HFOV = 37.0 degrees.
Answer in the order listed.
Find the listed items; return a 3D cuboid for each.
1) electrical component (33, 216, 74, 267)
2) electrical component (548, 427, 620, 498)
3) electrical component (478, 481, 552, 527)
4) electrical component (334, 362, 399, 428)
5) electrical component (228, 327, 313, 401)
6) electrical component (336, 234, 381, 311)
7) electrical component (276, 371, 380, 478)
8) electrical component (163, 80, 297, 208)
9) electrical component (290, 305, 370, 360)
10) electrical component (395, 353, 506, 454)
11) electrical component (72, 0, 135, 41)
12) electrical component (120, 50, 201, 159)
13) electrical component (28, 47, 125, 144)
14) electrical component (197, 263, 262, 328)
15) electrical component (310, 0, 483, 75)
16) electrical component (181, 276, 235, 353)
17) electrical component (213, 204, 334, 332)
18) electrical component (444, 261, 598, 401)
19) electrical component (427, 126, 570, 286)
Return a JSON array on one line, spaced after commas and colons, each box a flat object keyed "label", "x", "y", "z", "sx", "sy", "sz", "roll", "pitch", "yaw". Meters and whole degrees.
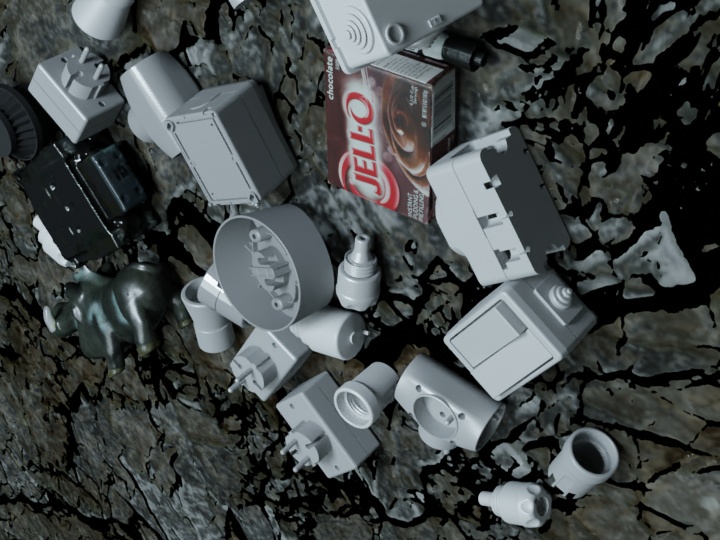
[{"label": "electrical component", "x": -0.302, "y": -0.034, "z": 1.081, "sx": 0.062, "sy": 0.043, "sz": 0.043, "roll": 37, "pitch": 137, "yaw": 19}, {"label": "electrical component", "x": 0.163, "y": 0.143, "z": 0.791, "sx": 0.040, "sy": 0.040, "sz": 0.046, "roll": 40, "pitch": 145, "yaw": 12}, {"label": "electrical component", "x": 0.122, "y": 0.186, "z": 0.863, "sx": 0.061, "sy": 0.035, "sz": 0.035, "roll": -4, "pitch": 116, "yaw": 47}, {"label": "electrical component", "x": 0.007, "y": 0.103, "z": 0.897, "sx": 0.040, "sy": 0.046, "sz": 0.040, "roll": 23, "pitch": 132, "yaw": 29}, {"label": "electrical component", "x": -0.087, "y": 0.082, "z": 0.944, "sx": 0.047, "sy": 0.076, "sz": 0.083, "roll": 46, "pitch": 139, "yaw": 7}, {"label": "electrical component", "x": 0.000, "y": 0.000, "z": 0.838, "sx": 0.035, "sy": 0.035, "sz": 0.061, "roll": 26, "pitch": 131, "yaw": 26}, {"label": "electrical component", "x": -0.040, "y": 0.147, "z": 0.949, "sx": 0.083, "sy": 0.076, "sz": 0.047, "roll": 54, "pitch": 139, "yaw": -3}, {"label": "electrical component", "x": -0.095, "y": -0.094, "z": 0.840, "sx": 0.062, "sy": 0.061, "sz": 0.096, "roll": -1, "pitch": 126, "yaw": 43}, {"label": "electrical component", "x": -0.032, "y": 0.049, "z": 0.897, "sx": 0.078, "sy": 0.040, "sz": 0.040, "roll": 13, "pitch": 127, "yaw": 36}, {"label": "electrical component", "x": 0.068, "y": 0.116, "z": 0.853, "sx": 0.077, "sy": 0.044, "sz": 0.079, "roll": 32, "pitch": 136, "yaw": 22}, {"label": "electrical component", "x": -0.196, "y": -0.219, "z": 0.852, "sx": 0.044, "sy": 0.044, "sz": 0.065, "roll": 50, "pitch": 135, "yaw": 1}, {"label": "electrical component", "x": -0.166, "y": -0.129, "z": 0.887, "sx": 0.079, "sy": 0.043, "sz": 0.077, "roll": -24, "pitch": 101, "yaw": 49}, {"label": "electrical component", "x": -0.239, "y": -0.162, "z": 0.927, "sx": 0.065, "sy": 0.047, "sz": 0.077, "roll": 49, "pitch": 139, "yaw": 2}, {"label": "electrical component", "x": -0.105, "y": 0.017, "z": 0.932, "sx": 0.047, "sy": 0.055, "sz": 0.055, "roll": 33, "pitch": 136, "yaw": 14}, {"label": "electrical component", "x": 0.017, "y": -0.177, "z": 0.645, "sx": 0.048, "sy": 0.100, "sz": 0.099, "roll": -2, "pitch": 118, "yaw": 58}, {"label": "electrical component", "x": -0.137, "y": 0.044, "z": 0.990, "sx": 0.044, "sy": 0.044, "sz": 0.065, "roll": 21, "pitch": 135, "yaw": 31}, {"label": "electrical component", "x": -0.068, "y": -0.003, "z": 0.864, "sx": 0.099, "sy": 0.064, "sz": 0.099, "roll": 40, "pitch": 142, "yaw": 41}, {"label": "electrical component", "x": 0.112, "y": 0.040, "z": 0.744, "sx": 0.061, "sy": 0.061, "sz": 0.096, "roll": 49, "pitch": 139, "yaw": 3}, {"label": "electrical component", "x": 0.089, "y": -0.041, "z": 0.714, "sx": 0.056, "sy": 0.050, "sz": 0.089, "roll": -15, "pitch": 108, "yaw": 46}]
